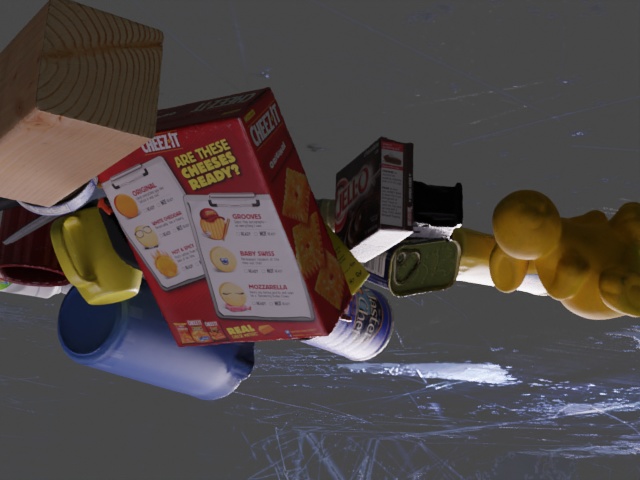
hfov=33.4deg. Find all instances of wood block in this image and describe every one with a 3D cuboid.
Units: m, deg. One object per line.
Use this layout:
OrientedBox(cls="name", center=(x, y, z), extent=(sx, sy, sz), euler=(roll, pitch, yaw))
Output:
OrientedBox(cls="wood block", center=(-0.211, -0.100, 0.836), extent=(0.090, 0.090, 0.207), euler=(14, 160, -31))

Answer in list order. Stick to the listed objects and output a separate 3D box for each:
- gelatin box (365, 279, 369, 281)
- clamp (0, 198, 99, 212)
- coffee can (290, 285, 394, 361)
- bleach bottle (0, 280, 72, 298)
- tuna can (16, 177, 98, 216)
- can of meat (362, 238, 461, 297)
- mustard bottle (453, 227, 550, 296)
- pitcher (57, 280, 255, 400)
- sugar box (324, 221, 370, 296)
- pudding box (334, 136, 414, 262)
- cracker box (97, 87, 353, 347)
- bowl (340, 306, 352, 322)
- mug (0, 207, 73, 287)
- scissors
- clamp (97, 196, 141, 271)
OrientedBox(cls="gelatin box", center=(0.065, 0.029, 1.318), extent=(0.089, 0.030, 0.073), euler=(6, 163, -7))
OrientedBox(cls="clamp", center=(-0.265, -0.054, 1.090), extent=(0.164, 0.036, 0.210), euler=(3, 163, -35))
OrientedBox(cls="coffee can", center=(0.021, 0.099, 1.435), extent=(0.103, 0.103, 0.140), euler=(-8, 160, 33))
OrientedBox(cls="bleach bottle", center=(-0.416, 0.026, 1.287), extent=(0.250, 0.068, 0.103), euler=(15, 159, -16))
OrientedBox(cls="tuna can", center=(-0.243, -0.066, 0.963), extent=(0.086, 0.086, 0.034), euler=(4, 165, -2))
OrientedBox(cls="can of meat", center=(0.087, 0.019, 1.161), extent=(0.101, 0.057, 0.084), euler=(-7, -161, -37))
OrientedBox(cls="mustard bottle", center=(0.223, 0.029, 1.238), extent=(0.191, 0.058, 0.096), euler=(10, 163, -22))
OrientedBox(cls="pitcher", center=(-0.205, 0.112, 1.299), extent=(0.149, 0.145, 0.242), euler=(-27, 153, 24))
OrientedBox(cls="sugar box", center=(-0.039, -0.010, 1.009), extent=(0.176, 0.048, 0.093), euler=(46, 153, -7))
OrientedBox(cls="pudding box", center=(0.049, -0.035, 1.003), extent=(0.039, 0.090, 0.114), euler=(8, 162, -22))
OrientedBox(cls="cracker box", center=(-0.084, -0.014, 0.933), extent=(0.164, 0.072, 0.213), euler=(-7, 117, 29))
OrientedBox(cls="bowl", center=(-0.027, 0.042, 1.277), extent=(0.162, 0.055, 0.162), euler=(23, 180, 0))
OrientedBox(cls="mug", center=(-0.312, 0.005, 1.217), extent=(0.117, 0.081, 0.093), euler=(9, 162, -18))
OrientedBox(cls="scissors", center=(-0.221, -0.042, 1.051), extent=(0.202, 0.016, 0.096), euler=(-32, 161, 36))
OrientedBox(cls="clamp", center=(-0.159, 0.019, 1.084), extent=(0.171, 0.120, 0.039), euler=(32, -164, 16))
